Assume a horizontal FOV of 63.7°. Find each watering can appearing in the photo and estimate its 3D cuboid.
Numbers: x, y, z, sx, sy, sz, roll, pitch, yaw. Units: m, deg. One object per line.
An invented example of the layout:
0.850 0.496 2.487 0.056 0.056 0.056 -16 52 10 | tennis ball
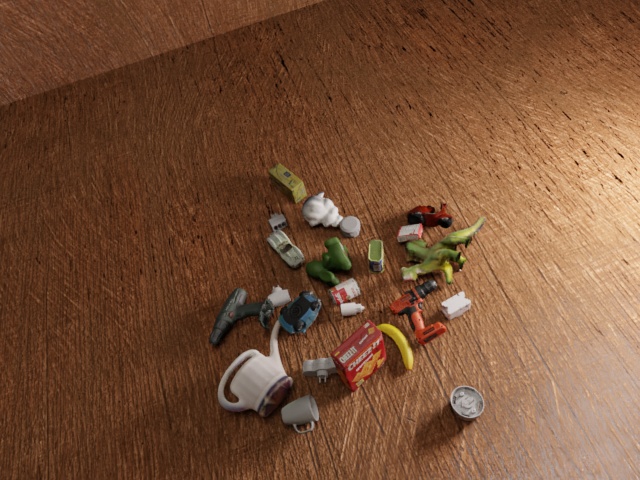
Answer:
-0.182 0.437 1.725 0.226 0.101 0.353 29 62 28 | watering can

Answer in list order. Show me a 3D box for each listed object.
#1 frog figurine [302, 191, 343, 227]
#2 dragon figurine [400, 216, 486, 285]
0.006 -0.105 2.091 0.136 0.122 0.162 -47 62 17 | frog figurine
0.433 0.024 1.925 0.244 0.119 0.418 18 50 32 | dragon figurine
